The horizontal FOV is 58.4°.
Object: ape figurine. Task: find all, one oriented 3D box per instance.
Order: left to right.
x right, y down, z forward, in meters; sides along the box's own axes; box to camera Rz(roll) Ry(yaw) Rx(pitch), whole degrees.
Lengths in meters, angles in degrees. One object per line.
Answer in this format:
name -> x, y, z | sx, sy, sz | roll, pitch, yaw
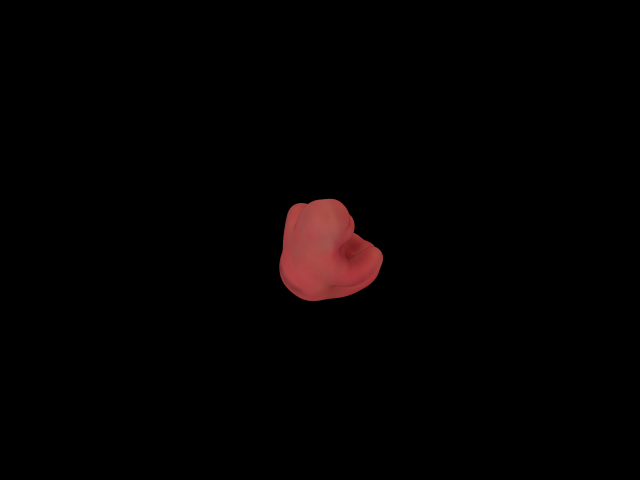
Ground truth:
ape figurine -> 0.004, 0.001, 0.400 | 0.076, 0.092, 0.077 | -33, 73, -11
